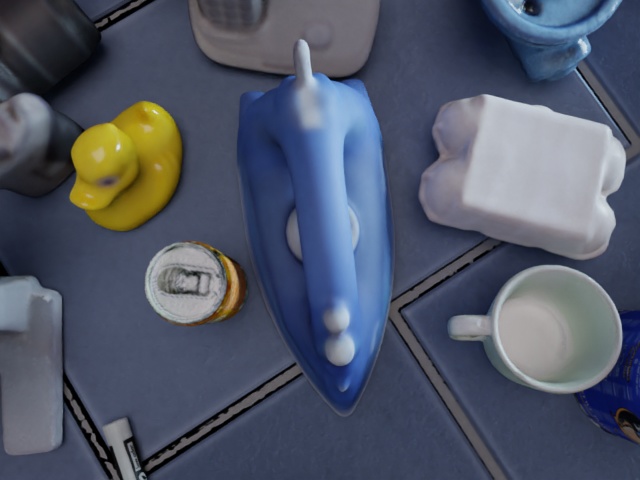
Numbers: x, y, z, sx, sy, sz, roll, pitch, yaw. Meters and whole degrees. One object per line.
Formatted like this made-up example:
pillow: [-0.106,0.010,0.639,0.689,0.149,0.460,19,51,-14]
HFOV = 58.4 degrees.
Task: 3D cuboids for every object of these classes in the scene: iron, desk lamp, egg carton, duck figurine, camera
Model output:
iron: [0.004,0.001,0.395,0.118,0.141,0.258,-9,83,-1]
desk lamp: [-0.246,0.051,0.350,0.118,0.213,0.203,-5,83,-1]
egg carton: [0.154,-0.049,0.439,0.150,0.069,0.107,14,83,1]
duck figurine: [-0.150,-0.061,0.428,0.077,0.086,0.105,25,84,3]
camera: [-0.229,-0.128,0.428,0.137,0.101,0.143,-41,85,-5]

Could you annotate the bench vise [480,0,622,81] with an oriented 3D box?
bench vise: [0.135,-0.225,0.384,0.207,0.219,0.121,41,85,4]

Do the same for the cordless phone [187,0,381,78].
cordless phone: [-0.027,-0.191,0.396,0.147,0.185,0.094,4,83,0]
